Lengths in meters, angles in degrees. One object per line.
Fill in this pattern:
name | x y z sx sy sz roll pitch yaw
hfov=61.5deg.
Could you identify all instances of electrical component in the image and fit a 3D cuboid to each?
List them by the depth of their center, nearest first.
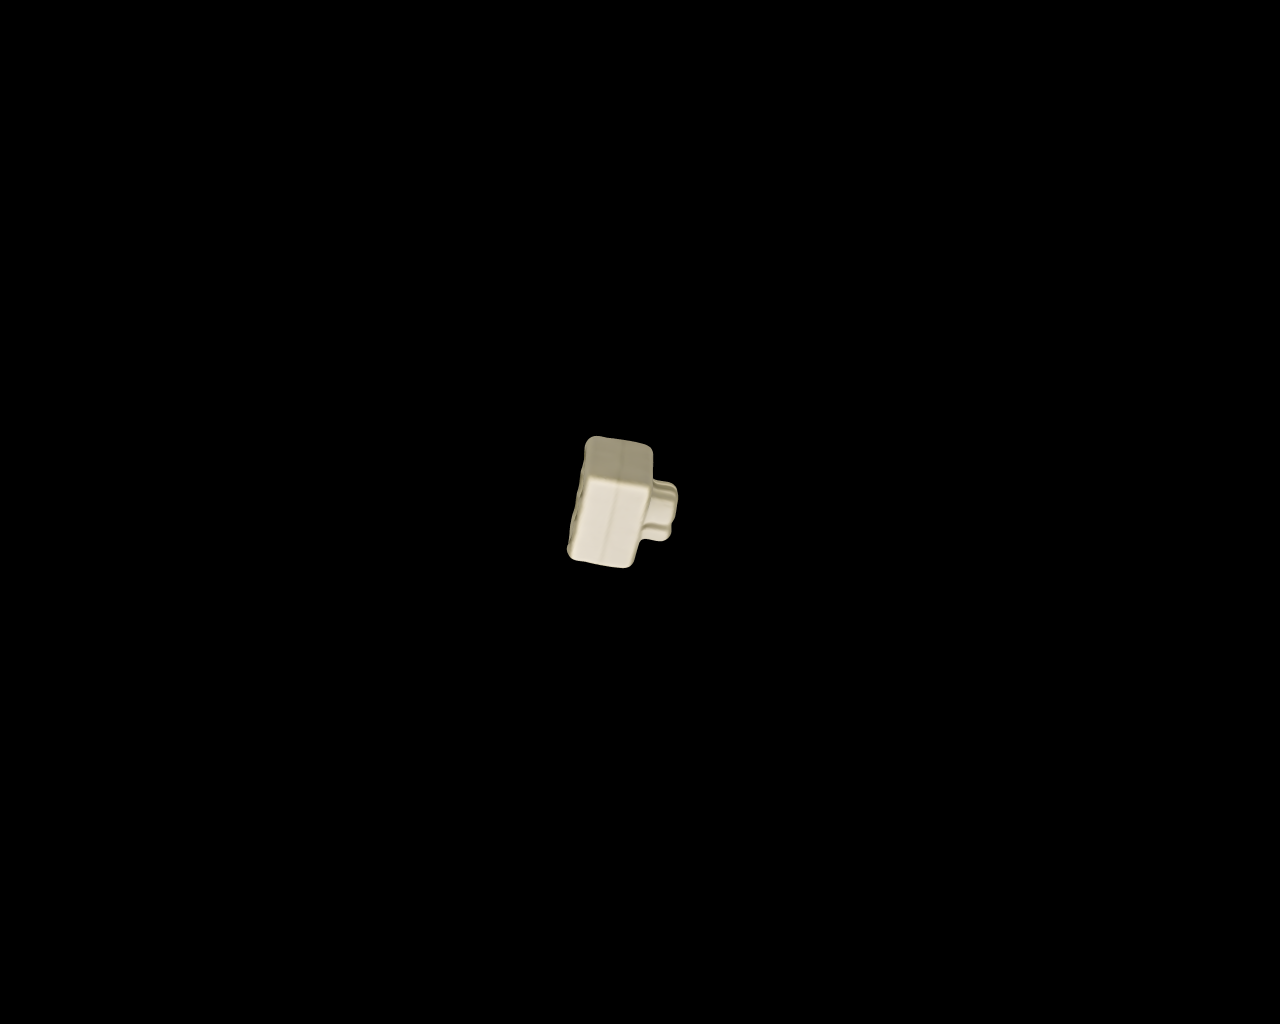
electrical component | 0.001 -0.003 0.650 0.077 0.065 0.047 9 36 -7
